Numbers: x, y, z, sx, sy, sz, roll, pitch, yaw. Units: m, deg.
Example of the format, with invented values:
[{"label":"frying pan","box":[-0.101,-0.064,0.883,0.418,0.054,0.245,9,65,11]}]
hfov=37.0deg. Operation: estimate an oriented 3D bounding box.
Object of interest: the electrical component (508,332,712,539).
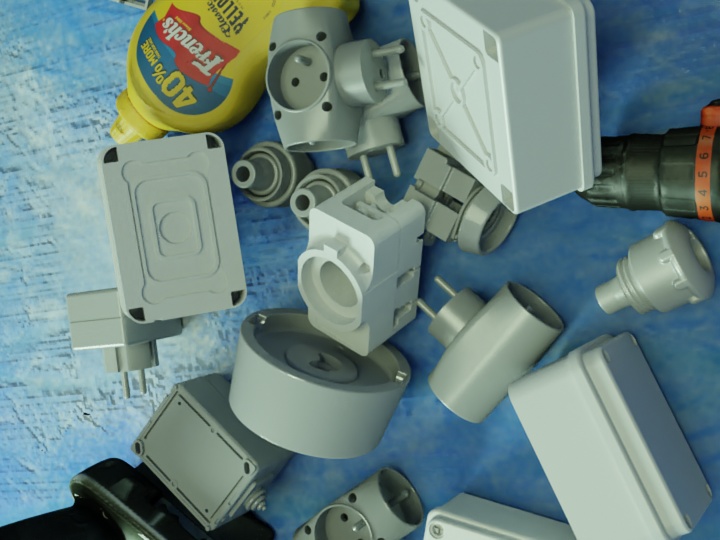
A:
[{"label":"electrical component","box":[0.141,0.097,0.598,0.057,0.078,0.113,-29,81,27]}]

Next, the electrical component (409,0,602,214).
[{"label":"electrical component","box":[0.076,-0.104,0.577,0.108,0.056,0.108,-127,19,-50]}]

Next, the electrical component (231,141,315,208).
[{"label":"electrical component","box":[-0.059,-0.061,0.689,0.043,0.062,0.043,2,95,25]}]

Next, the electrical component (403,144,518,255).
[{"label":"electrical component","box":[0.061,-0.040,0.644,0.055,0.048,0.066,33,107,27]}]

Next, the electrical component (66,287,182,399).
[{"label":"electrical component","box":[-0.160,0.050,0.743,0.047,0.066,0.076,-7,91,26]}]

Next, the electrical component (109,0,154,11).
[{"label":"electrical component","box":[-0.168,-0.246,0.726,0.079,0.063,0.121,20,102,23]}]

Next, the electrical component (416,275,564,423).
[{"label":"electrical component","box":[0.068,0.037,0.646,0.079,0.044,0.077,43,110,16]}]

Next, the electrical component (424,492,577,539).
[{"label":"electrical component","box":[0.090,0.202,0.641,0.109,0.056,0.108,12,99,24]}]

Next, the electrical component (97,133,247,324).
[{"label":"electrical component","box":[-0.119,-0.027,0.682,0.078,0.057,0.113,-10,96,-14]}]

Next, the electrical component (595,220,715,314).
[{"label":"electrical component","box":[0.162,0.004,0.600,0.062,0.048,0.048,-30,81,32]}]

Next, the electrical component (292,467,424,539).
[{"label":"electrical component","box":[0.008,0.179,0.685,0.077,0.044,0.079,-40,78,22]}]

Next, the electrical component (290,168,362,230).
[{"label":"electrical component","box":[-0.022,-0.042,0.673,0.043,0.062,0.043,2,95,25]}]

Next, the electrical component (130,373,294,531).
[{"label":"electrical component","box":[-0.091,0.123,0.719,0.096,0.061,0.061,42,110,16]}]

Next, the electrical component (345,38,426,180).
[{"label":"electrical component","box":[0.005,-0.093,0.666,0.077,0.044,0.079,-16,87,25]}]

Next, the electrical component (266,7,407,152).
[{"label":"electrical component","box":[-0.010,-0.112,0.621,0.079,0.044,0.077,-6,88,26]}]

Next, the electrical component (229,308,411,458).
[{"label":"electrical component","box":[-0.029,0.074,0.663,0.108,0.108,0.060,25,110,22]}]

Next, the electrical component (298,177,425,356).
[{"label":"electrical component","box":[0.000,0.000,0.646,0.050,0.056,0.089,29,135,30]}]
